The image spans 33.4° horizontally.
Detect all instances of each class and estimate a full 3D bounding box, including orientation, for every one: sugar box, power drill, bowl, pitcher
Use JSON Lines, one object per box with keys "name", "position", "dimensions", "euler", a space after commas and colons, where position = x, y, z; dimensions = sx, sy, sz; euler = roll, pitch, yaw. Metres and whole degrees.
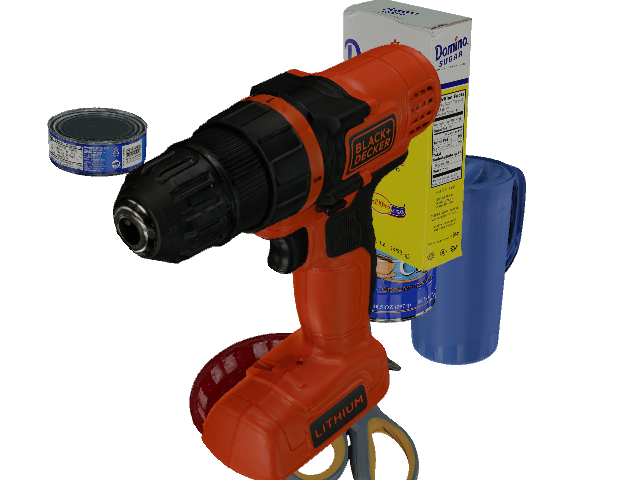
{"name": "sugar box", "position": [0.059, -0.076, 0.760], "dimensions": [0.048, 0.176, 0.093], "euler": [-22, 30, -33]}
{"name": "power drill", "position": [-0.015, 0.018, 0.482], "dimensions": [0.057, 0.188, 0.184], "euler": [28, 40, 31]}
{"name": "bowl", "position": [-0.041, 0.162, 1.018], "dimensions": [0.162, 0.055, 0.162], "euler": [-5, 37, 3]}
{"name": "pitcher", "position": [0.175, 0.021, 1.307], "dimensions": [0.149, 0.243, 0.145], "euler": [2, 22, 9]}

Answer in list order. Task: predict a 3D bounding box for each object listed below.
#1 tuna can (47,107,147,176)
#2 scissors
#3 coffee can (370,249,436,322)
{"name": "tuna can", "position": [-0.196, -0.087, 0.940], "dimensions": [0.086, 0.034, 0.086], "euler": [5, 26, -2]}
{"name": "scissors", "position": [0.010, 0.108, 0.730], "dimensions": [0.096, 0.016, 0.202], "euler": [-6, 32, -11]}
{"name": "coffee can", "position": [0.064, -0.006, 1.035], "dimensions": [0.103, 0.140, 0.103], "euler": [-1, 27, 0]}
